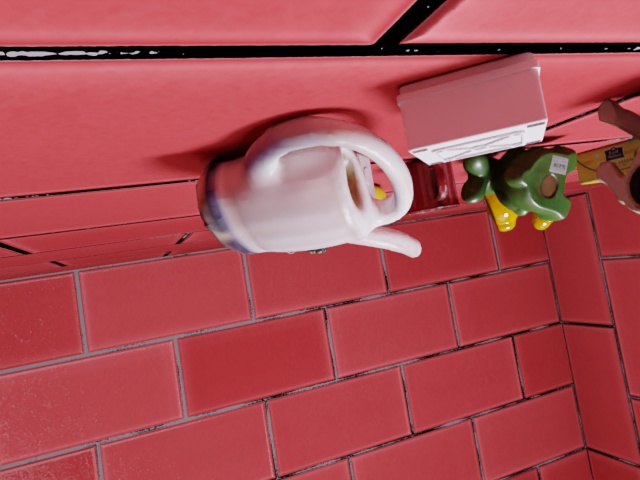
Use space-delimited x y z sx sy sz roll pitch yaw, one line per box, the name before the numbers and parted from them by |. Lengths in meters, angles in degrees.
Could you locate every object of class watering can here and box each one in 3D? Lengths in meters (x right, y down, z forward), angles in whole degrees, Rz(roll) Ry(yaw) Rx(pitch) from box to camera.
watering can | 0.002 -0.030 0.602 0.224 0.106 0.342 -8 155 17

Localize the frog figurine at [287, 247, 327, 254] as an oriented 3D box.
frog figurine | -0.031 -0.050 1.132 0.136 0.121 0.163 -20 -152 27
